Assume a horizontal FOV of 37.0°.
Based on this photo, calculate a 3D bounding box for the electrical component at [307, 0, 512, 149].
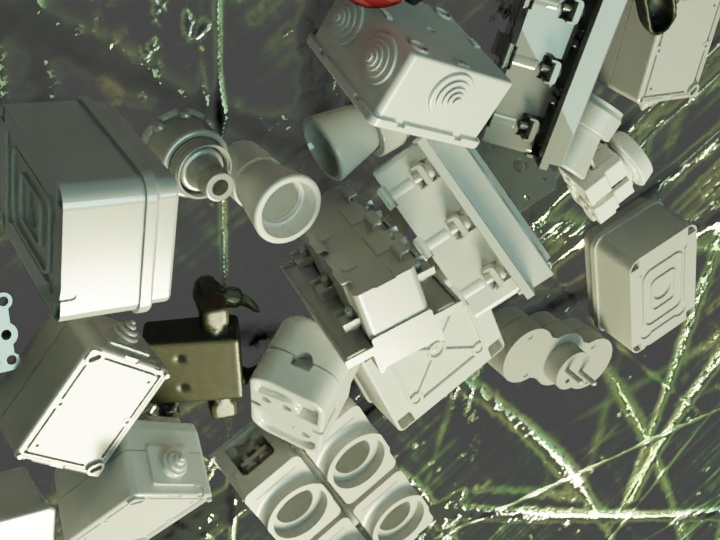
[{"bbox_3d":[0.030,-0.123,0.635,0.100,0.099,0.048,6,128,-41],"label":"electrical component"}]

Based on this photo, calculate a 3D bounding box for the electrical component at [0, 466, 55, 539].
[{"bbox_3d":[-0.242,0.176,0.668,0.100,0.048,0.099,-10,125,-34],"label":"electrical component"}]

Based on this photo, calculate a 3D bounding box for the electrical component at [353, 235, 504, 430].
[{"bbox_3d":[0.040,0.045,0.792,0.109,0.056,0.108,-38,136,-11],"label":"electrical component"}]

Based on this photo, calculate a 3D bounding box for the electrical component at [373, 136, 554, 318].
[{"bbox_3d":[0.066,-0.035,0.707,0.063,0.078,0.121,-34,99,14],"label":"electrical component"}]

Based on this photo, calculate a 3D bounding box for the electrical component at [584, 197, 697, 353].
[{"bbox_3d":[0.239,0.003,0.921,0.078,0.057,0.113,-31,134,-17],"label":"electrical component"}]

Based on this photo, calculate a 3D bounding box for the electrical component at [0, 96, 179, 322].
[{"bbox_3d":[-0.141,-0.034,0.551,0.057,0.113,0.078,-9,125,-30],"label":"electrical component"}]

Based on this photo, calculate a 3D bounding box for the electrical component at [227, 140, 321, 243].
[{"bbox_3d":[-0.058,-0.050,0.639,0.044,0.065,0.044,-21,130,-26],"label":"electrical component"}]

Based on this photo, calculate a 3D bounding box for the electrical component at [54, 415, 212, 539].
[{"bbox_3d":[-0.143,0.130,0.685,0.062,0.061,0.096,13,140,-45],"label":"electrical component"}]

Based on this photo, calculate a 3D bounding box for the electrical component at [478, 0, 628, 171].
[{"bbox_3d":[0.122,-0.139,0.715,0.063,0.078,0.121,14,114,-10],"label":"electrical component"}]

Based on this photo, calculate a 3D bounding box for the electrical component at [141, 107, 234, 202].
[{"bbox_3d":[-0.093,-0.060,0.607,0.048,0.062,0.048,-21,131,-26],"label":"electrical component"}]

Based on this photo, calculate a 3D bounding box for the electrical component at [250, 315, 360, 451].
[{"bbox_3d":[-0.036,0.074,0.722,0.095,0.054,0.059,99,17,-62],"label":"electrical component"}]

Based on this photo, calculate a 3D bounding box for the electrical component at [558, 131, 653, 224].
[{"bbox_3d":[0.193,-0.075,0.837,0.055,0.048,0.066,-38,137,1],"label":"electrical component"}]

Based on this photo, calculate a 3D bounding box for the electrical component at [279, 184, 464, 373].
[{"bbox_3d":[0.000,0.000,0.675,0.079,0.121,0.063,-27,126,-9],"label":"electrical component"}]

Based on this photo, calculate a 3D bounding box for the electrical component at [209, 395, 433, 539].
[{"bbox_3d":[-0.021,0.173,0.833,0.105,0.060,0.186,-39,136,-9],"label":"electrical component"}]

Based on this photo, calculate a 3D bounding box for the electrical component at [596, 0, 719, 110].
[{"bbox_3d":[0.209,-0.164,0.774,0.062,0.061,0.096,-12,127,-32],"label":"electrical component"}]

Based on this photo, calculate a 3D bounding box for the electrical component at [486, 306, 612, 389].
[{"bbox_3d":[0.167,0.075,0.902,0.138,0.074,0.052,11,113,-42],"label":"electrical component"}]

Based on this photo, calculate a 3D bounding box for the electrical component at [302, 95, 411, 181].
[{"bbox_3d":[-0.002,-0.087,0.673,0.055,0.045,0.045,-32,135,-17],"label":"electrical component"}]

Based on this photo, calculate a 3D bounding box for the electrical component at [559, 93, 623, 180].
[{"bbox_3d":[0.161,-0.101,0.792,0.045,0.045,0.055,22,104,-45],"label":"electrical component"}]

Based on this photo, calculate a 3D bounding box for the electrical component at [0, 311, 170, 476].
[{"bbox_3d":[-0.165,0.063,0.638,0.062,0.061,0.096,28,102,-47],"label":"electrical component"}]
